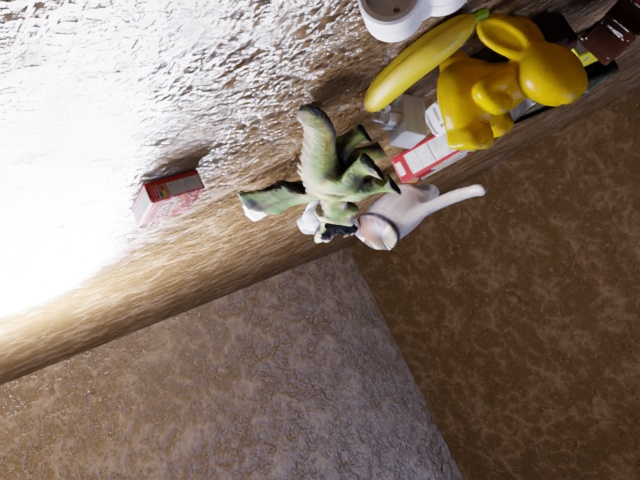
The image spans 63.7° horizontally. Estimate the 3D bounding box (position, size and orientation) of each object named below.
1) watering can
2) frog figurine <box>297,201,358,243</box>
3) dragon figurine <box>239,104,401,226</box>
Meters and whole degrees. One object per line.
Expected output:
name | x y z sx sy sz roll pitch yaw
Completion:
watering can | 0.218 -0.072 1.260 0.227 0.103 0.347 -41 -159 -25
frog figurine | 0.004 -0.065 1.291 0.138 0.120 0.161 -33 -149 -12
dragon figurine | -0.017 -0.091 0.819 0.241 0.124 0.407 -25 158 22
